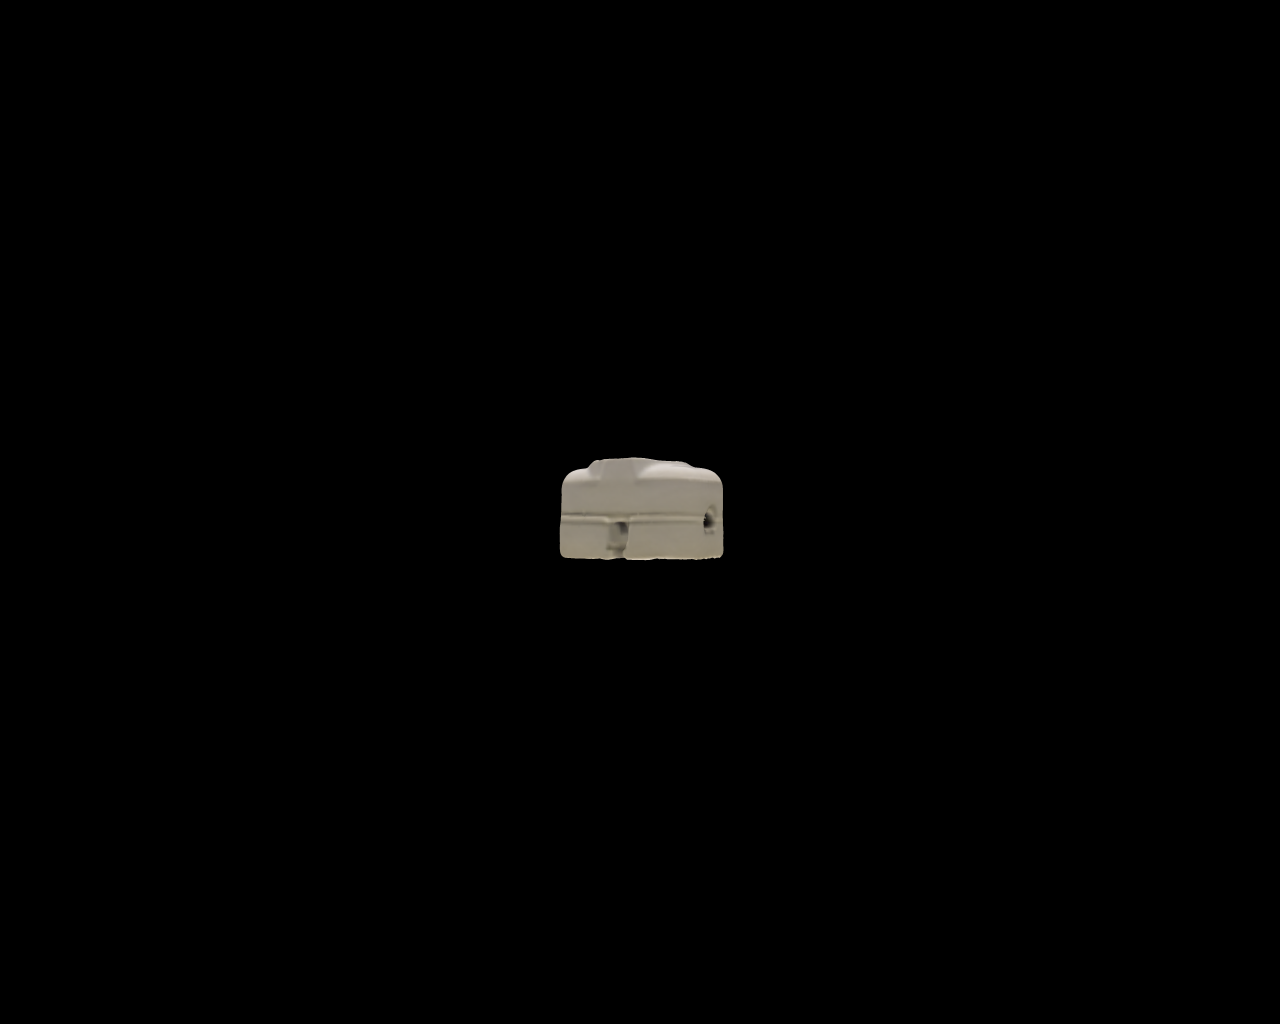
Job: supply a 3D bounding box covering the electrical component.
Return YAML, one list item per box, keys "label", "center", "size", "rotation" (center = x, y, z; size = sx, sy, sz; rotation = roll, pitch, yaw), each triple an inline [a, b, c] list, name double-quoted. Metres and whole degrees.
- label: "electrical component"
  center: [0.001, -0.003, 0.650]
  size: [0.095, 0.059, 0.054]
  rotation: [0, 0, 32]
